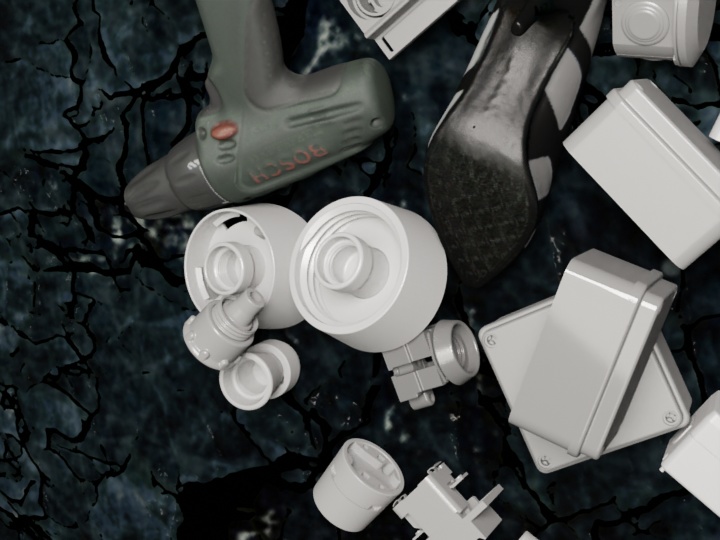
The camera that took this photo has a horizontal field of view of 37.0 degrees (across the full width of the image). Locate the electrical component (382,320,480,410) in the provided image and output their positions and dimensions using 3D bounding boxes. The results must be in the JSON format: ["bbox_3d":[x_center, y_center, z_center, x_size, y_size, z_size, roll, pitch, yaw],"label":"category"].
[{"bbox_3d":[0.053,0.063,0.777,0.055,0.048,0.066,-20,90,31],"label":"electrical component"}]

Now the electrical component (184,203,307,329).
[{"bbox_3d":[-0.083,-0.002,0.823,0.099,0.064,0.099,2,94,34],"label":"electrical component"}]

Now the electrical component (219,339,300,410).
[{"bbox_3d":[-0.076,0.079,0.824,0.045,0.055,0.045,3,99,21],"label":"electrical component"}]

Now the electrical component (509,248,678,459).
[{"bbox_3d":[0.144,0.050,0.658,0.057,0.078,0.113,24,106,20],"label":"electrical component"}]

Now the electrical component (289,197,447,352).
[{"bbox_3d":[0.000,0.000,0.759,0.108,0.060,0.108,-9,72,30],"label":"electrical component"}]

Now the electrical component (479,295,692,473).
[{"bbox_3d":[0.154,0.067,0.731,0.109,0.056,0.108,-24,89,23],"label":"electrical component"}]

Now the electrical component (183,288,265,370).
[{"bbox_3d":[-0.093,0.038,0.772,0.062,0.048,0.048,-44,81,27],"label":"electrical component"}]

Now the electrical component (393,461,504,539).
[{"bbox_3d":[0.062,0.180,0.793,0.063,0.042,0.081,47,111,13],"label":"electrical component"}]

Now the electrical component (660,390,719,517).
[{"bbox_3d":[0.254,0.130,0.698,0.096,0.062,0.061,41,110,11],"label":"electrical component"}]

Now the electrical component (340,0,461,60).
[{"bbox_3d":[0.047,-0.211,0.727,0.121,0.063,0.078,-38,84,22],"label":"electrical component"}]

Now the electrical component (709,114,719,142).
[{"bbox_3d":[0.265,-0.094,0.662,0.078,0.058,0.057,27,110,16],"label":"electrical component"}]

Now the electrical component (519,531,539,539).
[{"bbox_3d":[0.129,0.242,0.774,0.077,0.044,0.079,36,109,13],"label":"electrical component"}]

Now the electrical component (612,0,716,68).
[{"bbox_3d":[0.190,-0.168,0.669,0.051,0.080,0.080,9,101,25],"label":"electrical component"}]

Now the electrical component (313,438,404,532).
[{"bbox_3d":[-0.002,0.163,0.810,0.055,0.055,0.047,42,114,11],"label":"electrical component"}]

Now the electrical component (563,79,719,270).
[{"bbox_3d":[0.193,-0.064,0.684,0.113,0.078,0.057,48,114,8],"label":"electrical component"}]
